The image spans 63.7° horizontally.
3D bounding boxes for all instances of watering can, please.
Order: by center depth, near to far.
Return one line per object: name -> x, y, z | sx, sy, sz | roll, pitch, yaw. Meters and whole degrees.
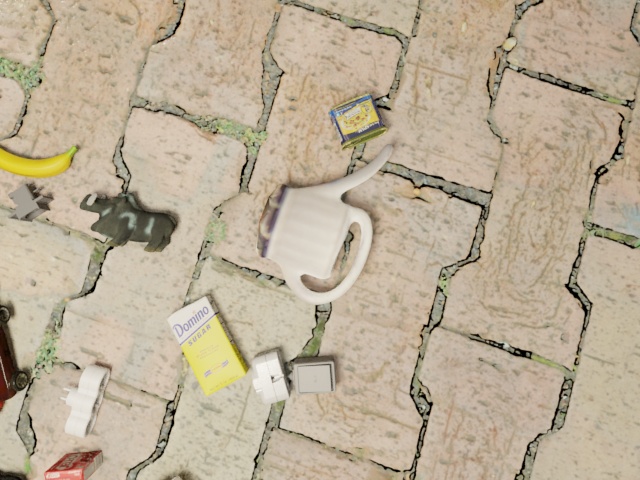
watering can -> 0.003, -0.051, 1.019 | 0.224, 0.104, 0.348 | 19, 88, 2
